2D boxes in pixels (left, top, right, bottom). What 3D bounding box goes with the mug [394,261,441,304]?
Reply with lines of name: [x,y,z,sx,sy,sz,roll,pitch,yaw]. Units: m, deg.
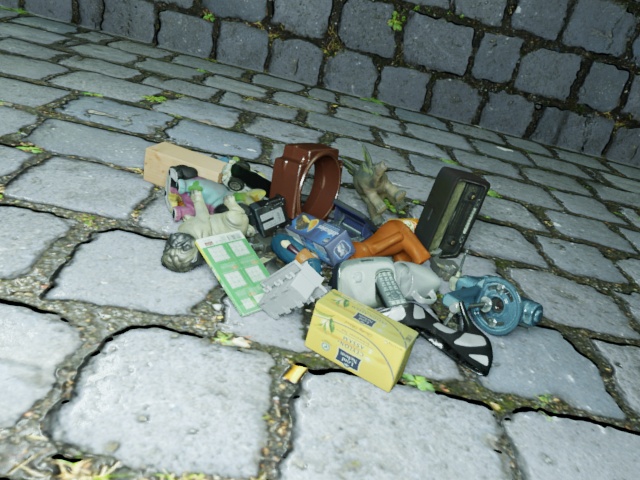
mug: [0.214,0.095,1.153,0.107,0.080,0.110,6,27,-37]

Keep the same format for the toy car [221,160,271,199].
toy car: [-0.156,-0.129,1.350,0.201,0.056,0.073,29,53,-21]

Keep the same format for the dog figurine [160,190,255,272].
dog figurine: [-0.224,0.006,1.102,0.172,0.121,0.191,8,41,-7]

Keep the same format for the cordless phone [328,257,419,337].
cordless phone: [0.108,0.125,1.055,0.146,0.088,0.184,-3,50,-33]

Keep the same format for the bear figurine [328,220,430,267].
bear figurine: [0.126,0.039,1.202,0.196,0.132,0.120,-33,4,-25]

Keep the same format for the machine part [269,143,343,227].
machine part: [-0.030,-0.133,1.321,0.087,0.201,0.201,18,19,30]

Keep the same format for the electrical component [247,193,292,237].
electrical component: [-0.130,-0.050,1.204,0.119,0.074,0.048,-21,28,-18]

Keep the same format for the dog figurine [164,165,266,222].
dog figurine: [-0.244,-0.098,1.271,0.219,0.108,0.192,5,25,-28]

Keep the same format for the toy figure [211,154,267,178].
toy figure: [-0.222,-0.176,1.458,0.180,0.082,0.089,26,30,27]

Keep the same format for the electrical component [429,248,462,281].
electrical component: [0.303,0.062,1.299,0.078,0.045,0.102,8,27,-12]

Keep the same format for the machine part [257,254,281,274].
machine part: [-0.084,0.067,1.100,0.139,0.039,0.084,21,19,16]

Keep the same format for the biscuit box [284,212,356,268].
biscuit box: [-0.002,-0.004,1.172,0.063,0.059,0.203,-37,28,-16]

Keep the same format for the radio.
radio: [0.328,-0.063,1.357,0.131,0.229,0.073,3,29,-33]

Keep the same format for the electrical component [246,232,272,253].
electrical component: [-0.128,0.004,1.217,0.094,0.021,0.063,-12,36,-43]

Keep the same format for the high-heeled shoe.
high-heeled shoe: [0.191,0.187,0.971,0.249,0.086,0.145,-5,72,-13]

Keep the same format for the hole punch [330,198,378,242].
hole punch: [0.071,-0.031,1.340,0.142,0.092,0.115,28,-1,29]

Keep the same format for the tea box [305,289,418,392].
tea box: [0.068,0.168,0.912,0.170,0.098,0.068,24,27,21]

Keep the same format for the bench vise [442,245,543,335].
bench vise: [0.331,0.120,1.121,0.240,0.128,0.224,-2,29,-40]

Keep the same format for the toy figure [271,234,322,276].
toy figure: [-0.045,0.036,1.149,0.155,0.057,0.064,33,11,37]

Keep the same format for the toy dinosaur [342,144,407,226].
toy dinosaur: [0.142,-0.145,1.443,0.198,0.105,0.471,60,-3,10]
